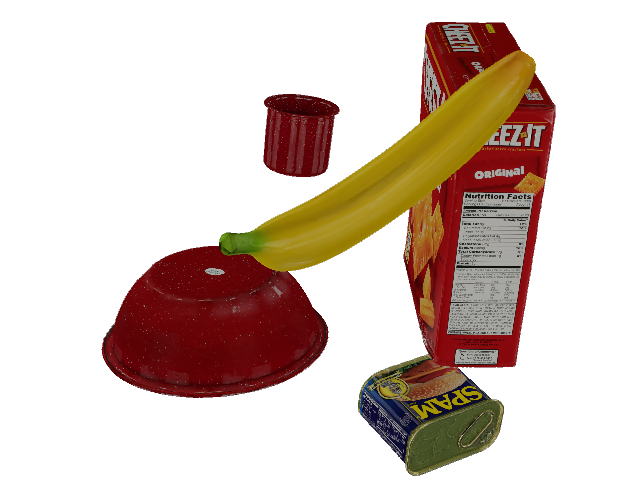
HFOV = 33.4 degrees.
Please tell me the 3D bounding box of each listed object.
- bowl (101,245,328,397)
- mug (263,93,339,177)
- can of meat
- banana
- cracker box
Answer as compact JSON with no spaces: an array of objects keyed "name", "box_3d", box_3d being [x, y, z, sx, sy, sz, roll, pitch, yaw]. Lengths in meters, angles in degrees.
[{"name":"bowl","box_3d":[-0.075,0.046,0.753,0.162,0.055,0.162,-1,23,0]},{"name":"mug","box_3d":[-0.022,-0.132,1.326,0.093,0.081,0.117,17,25,21]},{"name":"can of meat","box_3d":[0.095,0.150,0.943,0.101,0.057,0.084,-14,35,-28]},{"name":"banana","box_3d":[0.038,-0.035,0.598,0.198,0.037,0.069,-34,-12,-1]},{"name":"cracker box","box_3d":[0.111,-0.036,0.805,0.072,0.214,0.164,-1,31,-4]}]
